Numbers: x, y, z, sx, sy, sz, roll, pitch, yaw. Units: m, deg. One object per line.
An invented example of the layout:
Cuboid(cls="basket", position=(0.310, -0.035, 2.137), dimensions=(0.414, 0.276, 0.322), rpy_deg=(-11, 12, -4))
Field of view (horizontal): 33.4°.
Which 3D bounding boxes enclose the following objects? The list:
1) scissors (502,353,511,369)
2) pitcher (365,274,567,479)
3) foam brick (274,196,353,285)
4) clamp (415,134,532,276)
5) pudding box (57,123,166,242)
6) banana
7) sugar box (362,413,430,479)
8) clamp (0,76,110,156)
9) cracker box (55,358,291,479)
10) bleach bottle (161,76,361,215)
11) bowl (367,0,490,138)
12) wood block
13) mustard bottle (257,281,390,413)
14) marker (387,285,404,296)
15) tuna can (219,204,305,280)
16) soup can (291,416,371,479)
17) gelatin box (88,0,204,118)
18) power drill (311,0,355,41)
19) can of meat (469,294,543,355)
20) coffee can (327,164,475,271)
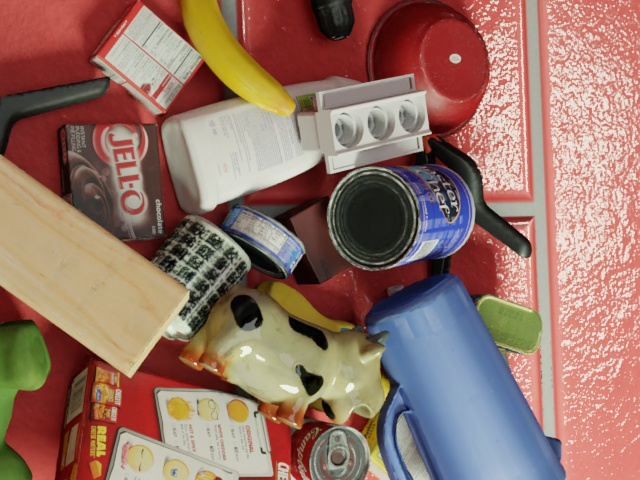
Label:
Cuboid(cls="scissors", position=(0.219, 0.224, 1.233), dimensions=(0.096, 0.016, 0.202), rpy_deg=(-32, 103, -36))
Cuboid(cls="pitcher", position=(0.133, 0.167, 1.084), dimensions=(0.243, 0.145, 0.149), rpy_deg=(64, 24, -4))
Cuboid(cls="foam brick", position=(-0.007, 0.001, 1.100), dimensions=(0.052, 0.051, 0.078), rpy_deg=(-29, 102, -25))
Cuboid(cls="clamp", position=(0.144, -0.030, 1.174), dimensions=(0.171, 0.120, 0.039), rpy_deg=(61, 23, 7))
Cuboid(cls="pudding box", position=(-0.196, -0.054, 1.005), dimensions=(0.089, 0.039, 0.113), rpy_deg=(-4, 90, -29))
Cuboid(cls="banana", position=(-0.091, -0.200, 1.038), dimensions=(0.069, 0.037, 0.198), rpy_deg=(-21, 75, -14))
Cuboid(cls="sugar box", position=(0.122, 0.248, 1.167), dimensions=(0.176, 0.048, 0.093), rpy_deg=(45, 66, -23))
Cuboid(cls="clamp", position=(-0.310, -0.132, 0.947), dimensions=(0.164, 0.036, 0.209), rpy_deg=(48, 68, -19))
Cuboid(cls="cracker box", position=(-0.133, 0.218, 0.981), dimensions=(0.213, 0.072, 0.164), rpy_deg=(19, 51, -27))
Cuboid(cls="bleach bottle", position=(-0.032, -0.105, 1.086), dimensions=(0.250, 0.068, 0.102), rpy_deg=(-18, 98, -31))
Cuboid(cls="bowl", position=(0.134, -0.194, 1.182), dimensions=(0.161, 0.055, 0.162), rpy_deg=(1, 88, -29))
Cuboid(cls="wood block", position=(-0.222, 0.022, 0.917), dimensions=(0.206, 0.091, 0.090), rpy_deg=(36, 78, -1))
Cuboid(cls="mustard bottle", position=(0.003, 0.124, 1.098), dimensions=(0.191, 0.058, 0.096), rpy_deg=(32, 73, -25))
Cuboid(cls="marker", position=(0.096, 0.110, 1.172), dimensions=(0.020, 0.020, 0.121), rpy_deg=(-18, 97, -28))
Cuboid(cls="tuna can", position=(-0.059, 0.003, 1.052), dimensions=(0.086, 0.086, 0.033), rpy_deg=(39, 73, -22))
Cuboid(cls="soup can", position=(-0.004, 0.213, 1.066), dimensions=(0.068, 0.102, 0.068), rpy_deg=(1, 88, -29))
Cuboid(cls="gelatin box", position=(-0.166, -0.174, 1.031), dimensions=(0.089, 0.030, 0.073), rpy_deg=(40, 69, -23))
Cuboid(cls="power drill", position=(0.058, -0.315, 1.143), dimensions=(0.187, 0.057, 0.184), rpy_deg=(-16, 96, -28))
Cuboid(cls="can of meat", position=(0.183, 0.093, 1.184), dimensions=(0.102, 0.084, 0.057), rpy_deg=(18, 79, -27))
Cuboid(cls="coffee can", position=(0.085, -0.026, 1.091), dimensions=(0.140, 0.103, 0.103), rpy_deg=(-8, 93, -59))
